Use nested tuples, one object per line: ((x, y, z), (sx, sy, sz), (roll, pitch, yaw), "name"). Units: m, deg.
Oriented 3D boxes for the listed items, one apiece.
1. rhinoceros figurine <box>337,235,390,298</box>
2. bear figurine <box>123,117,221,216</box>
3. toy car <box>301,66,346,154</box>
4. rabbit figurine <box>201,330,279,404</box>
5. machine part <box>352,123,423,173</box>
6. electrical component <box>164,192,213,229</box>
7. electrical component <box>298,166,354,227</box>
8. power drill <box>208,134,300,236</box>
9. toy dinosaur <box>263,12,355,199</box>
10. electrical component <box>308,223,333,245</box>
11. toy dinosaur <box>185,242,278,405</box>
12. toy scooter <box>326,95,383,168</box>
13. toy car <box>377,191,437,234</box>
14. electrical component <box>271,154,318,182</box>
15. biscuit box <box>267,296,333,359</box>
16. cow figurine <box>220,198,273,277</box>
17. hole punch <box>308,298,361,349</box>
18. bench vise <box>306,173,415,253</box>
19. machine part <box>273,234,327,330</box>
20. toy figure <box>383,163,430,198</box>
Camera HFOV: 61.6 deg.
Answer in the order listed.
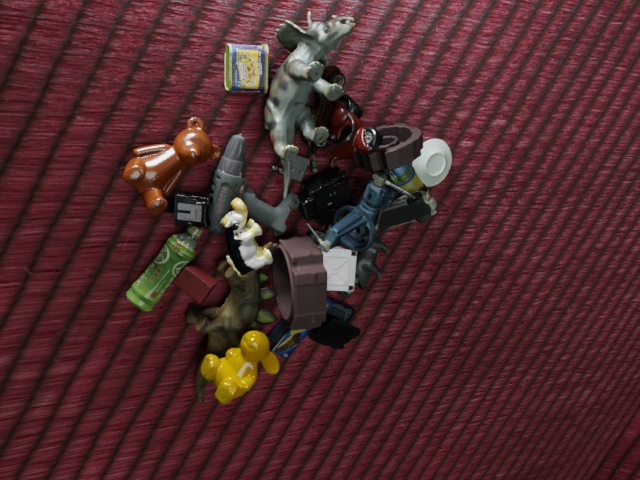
((0.109, 0.069, 1.442), (0.112, 0.073, 0.190), (19, 100, -31), "rhinoceros figurine")
((-0.303, -0.160, 1.127), (0.196, 0.132, 0.120), (-29, 124, -6), "bear figurine")
((0.001, -0.300, 1.237), (0.053, 0.089, 0.202), (10, 106, -30), "toy car")
((-0.170, 0.288, 1.270), (0.162, 0.122, 0.173), (14, 115, -44), "rabbit figurine")
((0.161, -0.223, 1.299), (0.179, 0.180, 0.056), (-26, 121, -14), "machine part")
((-0.298, -0.069, 1.181), (0.119, 0.048, 0.074), (10, 105, -1), "electrical component")
((0.011, -0.103, 1.326), (0.134, 0.058, 0.114), (-31, 130, -14), "electrical component")
((-0.153, -0.105, 1.245), (0.207, 0.086, 0.232), (19, 102, -34), "power drill")
((-0.061, -0.307, 1.178), (0.131, 0.192, 0.404), (5, 123, -40), "toy dinosaur")
((-0.003, -0.004, 1.390), (0.063, 0.021, 0.094), (20, 100, -30), "electrical component")
((-0.222, 0.206, 1.324), (0.198, 0.105, 0.471), (27, 101, -35), "toy dinosaur")
((0.056, -0.245, 1.252), (0.135, 0.184, 0.075), (-41, 144, 18), "toy scooter")
((0.201, -0.072, 1.387), (0.202, 0.056, 0.073), (-16, 126, 24), "toy car")
((-0.056, -0.179, 1.282), (0.102, 0.045, 0.078), (22, 98, -30), "electrical component")
((-0.056, 0.215, 1.427), (0.059, 0.063, 0.202), (40, 90, -33), "biscuit box")
((-0.178, -0.005, 1.196), (0.098, 0.068, 0.167), (-27, 105, -11), "cow figurine")
((0.035, 0.229, 1.474), (0.142, 0.092, 0.116), (26, 128, -34), "hole punch")
((0.087, -0.047, 1.274), (0.240, 0.129, 0.223), (-33, 164, -40), "bench vise")
((-0.054, 0.100, 1.301), (0.087, 0.202, 0.200), (-6, 113, -19), "machine part")
((0.219, -0.155, 1.397), (0.082, 0.089, 0.180), (-36, 123, -3), "toy figure")
